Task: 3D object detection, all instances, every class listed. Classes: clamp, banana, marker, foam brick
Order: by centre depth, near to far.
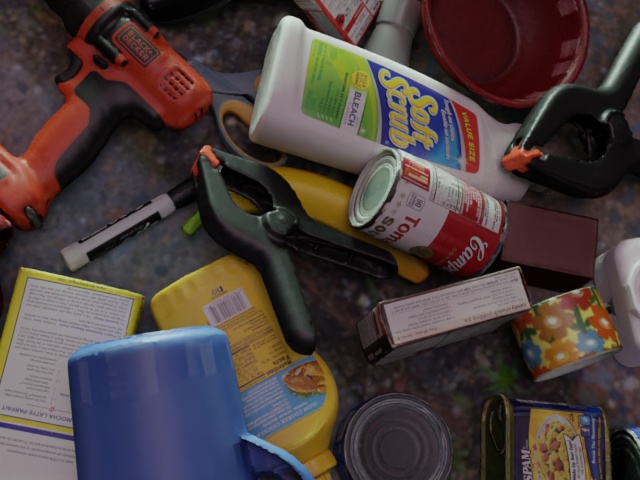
[{"bbox_3d":[-0.034,0.004,0.773,0.171,0.039,0.120,36,43,4],"label":"clamp"},{"bbox_3d":[-0.143,-0.014,0.823,0.121,0.020,0.020,-31,81,-16],"label":"marker"},{"bbox_3d":[-0.006,-0.018,0.838,0.197,0.037,0.069,12,90,-4],"label":"banana"},{"bbox_3d":[0.174,0.006,0.847,0.078,0.053,0.051,12,72,-5],"label":"foam brick"},{"bbox_3d":[0.231,-0.097,0.863,0.209,0.036,0.164,-10,81,-29],"label":"clamp"}]

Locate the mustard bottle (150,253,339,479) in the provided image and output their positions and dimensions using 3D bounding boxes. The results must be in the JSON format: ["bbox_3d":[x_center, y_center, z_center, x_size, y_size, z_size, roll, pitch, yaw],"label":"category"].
[{"bbox_3d":[-0.041,0.107,0.782,0.096,0.058,0.192,-27,79,-16],"label":"mustard bottle"}]

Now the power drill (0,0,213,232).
[{"bbox_3d":[-0.204,-0.114,0.817,0.184,0.057,0.187,43,78,9],"label":"power drill"}]

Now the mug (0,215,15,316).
[{"bbox_3d":[-0.264,0.028,0.760,0.093,0.081,0.117,38,72,4],"label":"mug"}]

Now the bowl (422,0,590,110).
[{"bbox_3d":[0.142,-0.180,0.883,0.161,0.055,0.162,4,80,-24],"label":"bowl"}]

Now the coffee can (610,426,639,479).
[{"bbox_3d":[0.284,0.193,0.782,0.140,0.103,0.103,6,73,-7],"label":"coffee can"}]

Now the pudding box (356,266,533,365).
[{"bbox_3d":[0.091,0.057,0.800,0.113,0.090,0.039,-16,78,-12],"label":"pudding box"}]

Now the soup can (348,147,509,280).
[{"bbox_3d":[0.081,-0.020,0.802,0.102,0.069,0.068,25,71,-22],"label":"soup can"}]

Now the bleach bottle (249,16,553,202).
[{"bbox_3d":[0.075,-0.092,0.849,0.250,0.068,0.102,15,72,-12],"label":"bleach bottle"}]

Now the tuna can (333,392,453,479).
[{"bbox_3d":[0.055,0.157,0.795,0.086,0.034,0.086,3,74,-9],"label":"tuna can"}]

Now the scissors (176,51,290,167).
[{"bbox_3d":[-0.084,-0.142,0.872,0.096,0.016,0.202,-38,82,-18],"label":"scissors"}]

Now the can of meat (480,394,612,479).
[{"bbox_3d":[0.168,0.170,0.796,0.084,0.057,0.102,6,73,-8],"label":"can of meat"}]

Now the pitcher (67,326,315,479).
[{"bbox_3d":[-0.084,0.181,0.696,0.149,0.145,0.243,-6,82,-30],"label":"pitcher"}]

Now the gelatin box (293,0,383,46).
[{"bbox_3d":[0.013,-0.211,0.874,0.089,0.030,0.073,45,66,-40],"label":"gelatin box"}]

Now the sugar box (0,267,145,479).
[{"bbox_3d":[-0.190,0.116,0.765,0.093,0.048,0.176,13,76,-5],"label":"sugar box"}]
